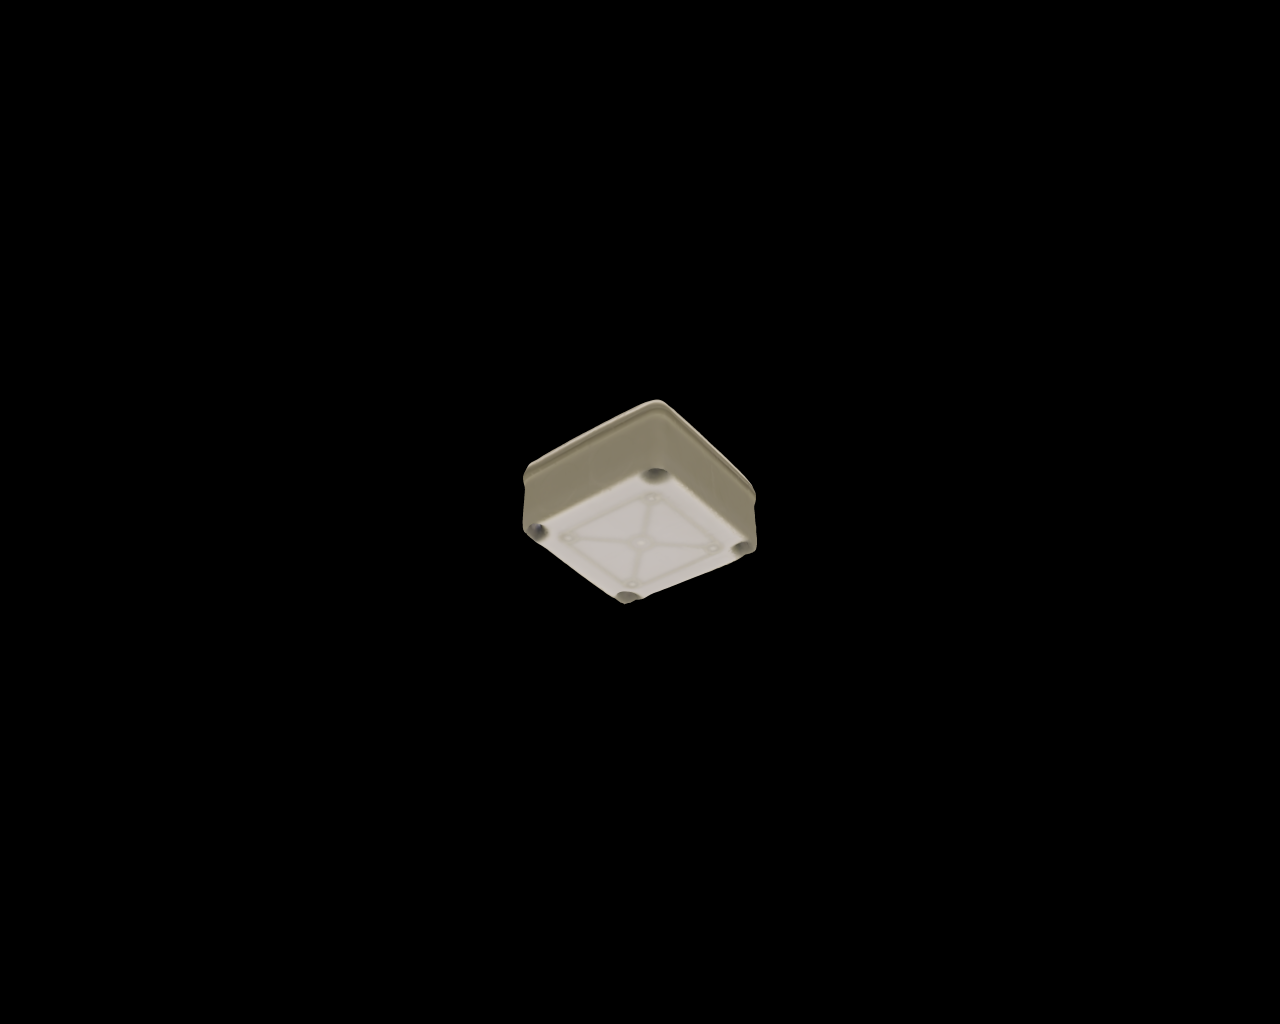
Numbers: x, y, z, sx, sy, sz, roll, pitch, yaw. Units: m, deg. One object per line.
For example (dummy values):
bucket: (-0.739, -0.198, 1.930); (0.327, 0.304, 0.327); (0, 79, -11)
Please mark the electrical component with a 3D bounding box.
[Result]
electrical component: (0.001, -0.003, 0.650); (0.108, 0.056, 0.108); (-25, -44, 28)
